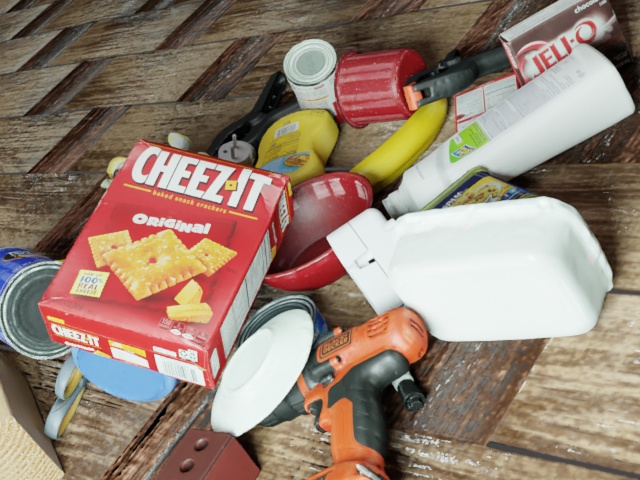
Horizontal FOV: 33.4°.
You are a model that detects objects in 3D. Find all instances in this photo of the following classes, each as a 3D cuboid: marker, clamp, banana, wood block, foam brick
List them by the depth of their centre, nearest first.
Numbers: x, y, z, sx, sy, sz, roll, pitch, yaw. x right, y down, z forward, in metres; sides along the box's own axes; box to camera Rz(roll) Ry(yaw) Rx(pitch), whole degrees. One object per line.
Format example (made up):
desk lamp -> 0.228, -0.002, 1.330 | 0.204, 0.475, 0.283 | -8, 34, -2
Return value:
foam brick -> -0.097, 0.201, 0.878 | 0.053, 0.051, 0.078 | -3, 41, 41
marker -> 0.063, 0.106, 0.900 | 0.020, 0.020, 0.121 | -32, 29, 1
wood block -> -0.342, 0.189, 1.092 | 0.090, 0.090, 0.206 | -38, 30, -9
banana -> 0.078, -0.097, 1.167 | 0.197, 0.037, 0.070 | -40, 31, -12
clamp -> 0.147, -0.188, 1.202 | 0.171, 0.039, 0.120 | -26, 12, -30
clamp -> -0.080, -0.154, 1.402 | 0.210, 0.036, 0.165 | -40, 30, -12

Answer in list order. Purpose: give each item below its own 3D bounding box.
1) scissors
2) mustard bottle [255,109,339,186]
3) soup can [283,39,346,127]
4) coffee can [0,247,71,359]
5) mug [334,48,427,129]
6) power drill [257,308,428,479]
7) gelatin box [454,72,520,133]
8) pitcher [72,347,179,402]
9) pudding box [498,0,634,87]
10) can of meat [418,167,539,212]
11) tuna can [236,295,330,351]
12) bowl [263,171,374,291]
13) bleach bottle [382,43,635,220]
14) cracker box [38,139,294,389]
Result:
scissors -> -0.241, 0.118, 1.122 | 0.016, 0.096, 0.201 | 18, 45, 2
mustard bottle -> -0.037, -0.073, 1.219 | 0.096, 0.058, 0.191 | -17, 33, 23
soup can -> -0.001, -0.187, 1.289 | 0.068, 0.102, 0.068 | -6, 63, 12
coffee can -> -0.313, 0.065, 1.143 | 0.102, 0.102, 0.141 | -45, 26, -20
mug -> 0.082, -0.180, 1.249 | 0.082, 0.093, 0.117 | -1, 6, 36
power drill -> 0.001, 0.152, 0.840 | 0.185, 0.057, 0.187 | -33, 30, 29
gelatin box -> 0.182, -0.135, 1.132 | 0.073, 0.030, 0.089 | -20, 31, 19
pitcher -> -0.167, 0.048, 1.112 | 0.145, 0.149, 0.242 | 3, 45, 17
pudding box -> 0.252, -0.197, 1.096 | 0.113, 0.090, 0.039 | -31, 29, 3
can of meat -> 0.144, -0.011, 0.959 | 0.102, 0.057, 0.084 | -39, 32, -12
tuna can -> -0.034, 0.093, 0.997 | 0.086, 0.033, 0.086 | -24, 31, 15
bowl -> -0.007, 0.001, 1.084 | 0.162, 0.055, 0.162 | -24, 31, 15
bleach bottle -> 0.174, -0.094, 1.044 | 0.251, 0.068, 0.102 | -31, 21, 8
cracker box -> -0.136, 0.015, 0.994 | 0.164, 0.072, 0.213 | 15, 54, 12
